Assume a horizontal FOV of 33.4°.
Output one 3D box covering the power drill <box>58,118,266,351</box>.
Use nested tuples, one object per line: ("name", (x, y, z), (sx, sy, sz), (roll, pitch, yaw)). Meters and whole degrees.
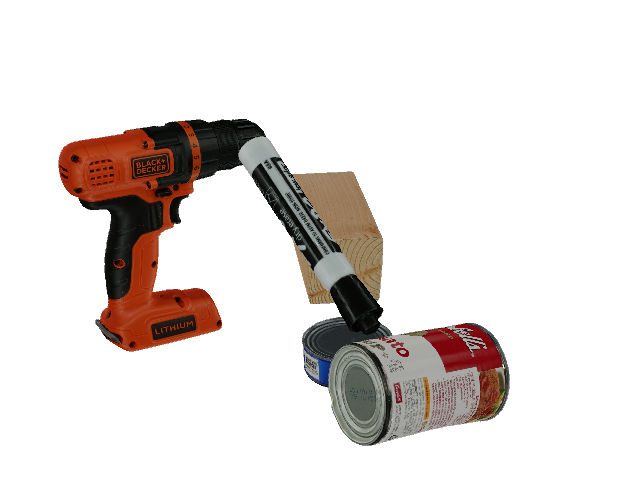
("power drill", (-0.128, -0.009, 0.918), (0.184, 0.188, 0.057), (-12, 21, -29))

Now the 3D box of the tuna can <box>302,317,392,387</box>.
("tuna can", (0.026, 0.107, 1.012), (0.086, 0.034, 0.086), (-2, 23, 1))

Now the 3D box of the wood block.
("wood block", (0.016, -0.008, 1.384), (0.090, 0.090, 0.206), (-3, 27, -8))

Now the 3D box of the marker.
("marker", (-0.005, -0.003, 0.531), (0.020, 0.121, 0.020), (-26, -27, -15))

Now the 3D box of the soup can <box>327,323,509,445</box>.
("soup can", (0.064, 0.094, 0.706), (0.102, 0.068, 0.069), (-6, 3, -33))
